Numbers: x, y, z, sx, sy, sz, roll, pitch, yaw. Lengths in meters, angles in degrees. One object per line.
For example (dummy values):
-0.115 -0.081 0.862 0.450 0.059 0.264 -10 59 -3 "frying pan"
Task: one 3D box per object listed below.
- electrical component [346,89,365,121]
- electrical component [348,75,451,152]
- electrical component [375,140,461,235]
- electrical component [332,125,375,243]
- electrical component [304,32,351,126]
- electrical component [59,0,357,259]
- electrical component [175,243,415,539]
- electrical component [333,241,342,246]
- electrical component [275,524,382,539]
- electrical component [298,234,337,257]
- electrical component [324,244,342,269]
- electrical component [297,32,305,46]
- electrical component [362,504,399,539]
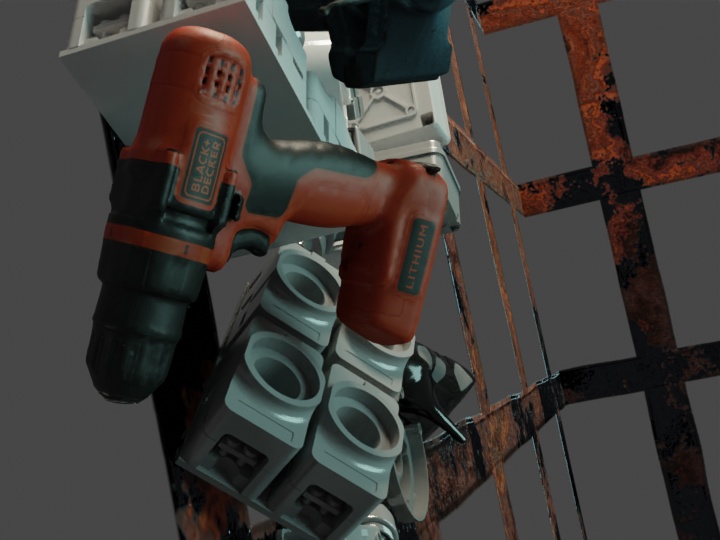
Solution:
-0.021 -0.172 1.036 0.066 0.048 0.055 -51 134 -72 "electrical component"
0.027 -0.169 1.089 0.056 0.109 0.108 38 41 -64 "electrical component"
0.034 -0.071 1.018 0.078 0.113 0.057 58 27 -53 "electrical component"
-0.019 -0.077 0.925 0.061 0.062 0.096 47 33 -63 "electrical component"
-0.042 -0.165 0.960 0.099 0.064 0.099 -6 90 -88 "electrical component"
-0.077 -0.093 0.632 0.186 0.105 0.060 60 22 -49 "electrical component"
-0.030 0.065 0.657 0.105 0.060 0.186 33 29 -12 "electrical component"
0.014 -0.003 0.985 0.061 0.062 0.096 -71 146 -64 "electrical component"
-0.014 0.214 0.715 0.100 0.048 0.099 40 40 -67 "electrical component"
-0.040 -0.032 0.842 0.081 0.043 0.043 -70 144 -65 "electrical component"
0.000 0.000 0.898 0.066 0.077 0.047 -28 105 -75 "electrical component"
-0.069 -0.183 0.875 0.046 0.040 0.040 -70 144 -55 "electrical component"
0.008 0.202 0.798 0.062 0.043 0.043 -115 -173 -73 "electrical component"
